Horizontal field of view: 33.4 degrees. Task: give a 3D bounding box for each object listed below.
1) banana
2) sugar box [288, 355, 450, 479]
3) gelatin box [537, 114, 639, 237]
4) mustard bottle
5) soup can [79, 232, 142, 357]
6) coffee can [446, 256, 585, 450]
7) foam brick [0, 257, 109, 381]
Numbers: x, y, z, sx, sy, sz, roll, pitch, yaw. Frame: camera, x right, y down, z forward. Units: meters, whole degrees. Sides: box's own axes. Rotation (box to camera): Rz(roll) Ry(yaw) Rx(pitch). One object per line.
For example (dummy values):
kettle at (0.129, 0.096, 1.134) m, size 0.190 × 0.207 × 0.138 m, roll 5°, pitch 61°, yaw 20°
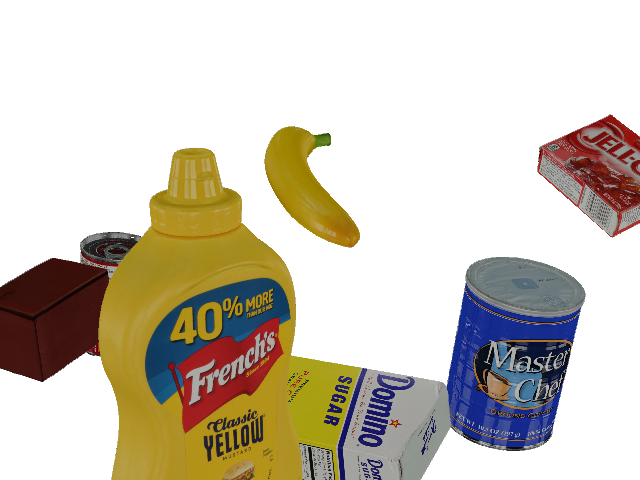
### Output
banana at (-0.012, -0.056, 0.927) m, size 0.069 × 0.037 × 0.198 m, roll -1°, pitch 33°, yaw -7°
sugar box at (-0.008, 0.122, 0.735) m, size 0.176 × 0.048 × 0.093 m, roll 4°, pitch 28°, yaw 26°
gelatin box at (0.220, -0.051, 0.806) m, size 0.073 × 0.030 × 0.089 m, roll -24°, pitch 51°, yaw -21°
mustard bottle at (-0.055, 0.052, 0.496) m, size 0.096 × 0.192 × 0.058 m, roll -14°, pitch 22°, yaw -35°
soup can at (-0.193, 0.052, 1.000) m, size 0.068 × 0.102 × 0.068 m, roll 6°, pitch 21°, yaw -2°
coffee can at (0.169, 0.099, 0.946) m, size 0.103 × 0.140 × 0.103 m, roll 6°, pitch 24°, yaw -3°
foam brick at (-0.191, 0.053, 0.748) m, size 0.053 × 0.051 × 0.078 m, roll 12°, pitch 28°, yaw 27°
